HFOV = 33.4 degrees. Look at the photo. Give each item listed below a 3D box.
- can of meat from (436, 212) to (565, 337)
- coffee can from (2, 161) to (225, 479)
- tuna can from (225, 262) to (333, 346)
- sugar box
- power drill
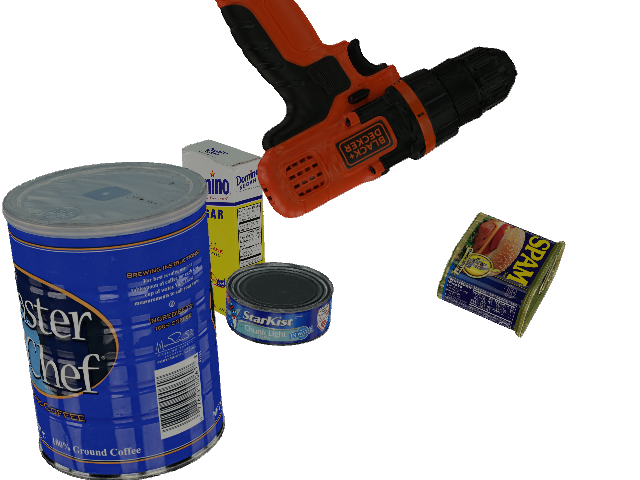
[{"bbox_3d":[0.165,0.028,0.975,0.084,0.057,0.102,23,46,18],"label":"can of meat"},{"bbox_3d":[-0.106,0.040,0.564,0.103,0.140,0.103,-2,21,1],"label":"coffee can"},{"bbox_3d":[-0.033,0.050,0.852,0.086,0.034,0.086,3,23,-1],"label":"tuna can"},{"bbox_3d":[-0.102,-0.010,1.127,0.048,0.176,0.093,-22,29,-37],"label":"sugar box"},{"bbox_3d":[0.014,-0.131,0.677,0.184,0.187,0.057,-29,6,-10],"label":"power drill"}]
